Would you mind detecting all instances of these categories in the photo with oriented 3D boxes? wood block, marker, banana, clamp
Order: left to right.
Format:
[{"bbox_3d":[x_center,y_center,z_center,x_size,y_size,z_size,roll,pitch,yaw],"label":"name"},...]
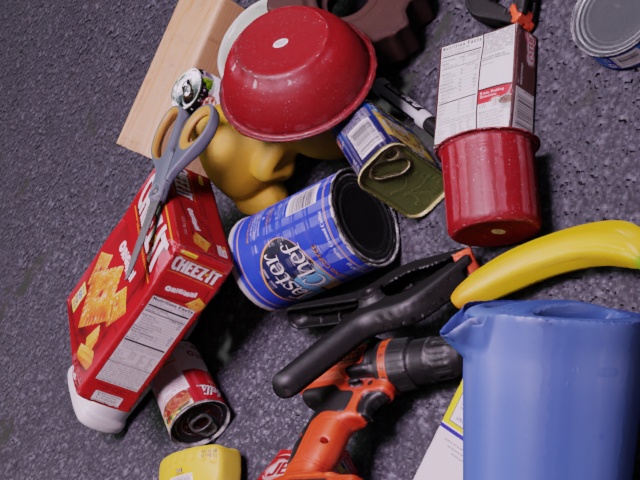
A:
[{"bbox_3d":[-0.150,-0.186,1.288,0.090,0.090,0.206,24,90,47],"label":"wood block"},{"bbox_3d":[0.048,0.061,0.986,0.210,0.036,0.164,-28,17,5],"label":"clamp"},{"bbox_3d":[0.091,-0.132,1.075,0.020,0.020,0.121,-56,44,11],"label":"marker"},{"bbox_3d":[0.174,-0.273,1.042,0.120,0.039,0.171,-51,48,24],"label":"clamp"},{"bbox_3d":[0.196,0.018,0.879,0.198,0.037,0.069,-16,18,46],"label":"banana"}]

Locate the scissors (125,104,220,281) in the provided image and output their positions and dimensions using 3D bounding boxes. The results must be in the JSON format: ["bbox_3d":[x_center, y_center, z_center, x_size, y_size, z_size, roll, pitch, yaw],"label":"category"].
[{"bbox_3d":[-0.144,-0.058,1.051,0.096,0.016,0.201,-22,48,33],"label":"scissors"}]

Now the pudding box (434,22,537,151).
[{"bbox_3d":[0.155,-0.138,1.002,0.090,0.039,0.113,-11,63,42],"label":"pudding box"}]

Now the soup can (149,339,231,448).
[{"bbox_3d":[-0.146,0.164,1.149,0.068,0.068,0.102,-51,44,16],"label":"soup can"}]

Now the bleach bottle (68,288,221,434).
[{"bbox_3d":[-0.189,0.103,1.222,0.251,0.068,0.103,-47,42,18],"label":"bleach bottle"}]

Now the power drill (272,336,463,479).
[{"bbox_3d":[0.037,0.163,0.928,0.185,0.057,0.187,-16,33,36],"label":"power drill"}]

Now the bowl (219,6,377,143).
[{"bbox_3d":[-0.029,-0.172,1.022,0.162,0.055,0.162,-9,54,13],"label":"bowl"}]

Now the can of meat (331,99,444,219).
[{"bbox_3d":[0.066,-0.080,1.019,0.057,0.102,0.084,-45,44,17],"label":"can of meat"}]

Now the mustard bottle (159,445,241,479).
[{"bbox_3d":[-0.120,0.308,1.067,0.096,0.058,0.191,-22,58,34],"label":"mustard bottle"}]

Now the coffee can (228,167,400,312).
[{"bbox_3d":[-0.007,0.001,1.054,0.141,0.102,0.103,-25,56,36],"label":"coffee can"}]

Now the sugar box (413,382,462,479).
[{"bbox_3d":[0.152,0.152,0.874,0.093,0.048,0.176,30,98,46],"label":"sugar box"}]

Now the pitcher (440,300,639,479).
[{"bbox_3d":[0.173,0.164,0.768,0.149,0.144,0.243,4,93,34],"label":"pitcher"}]

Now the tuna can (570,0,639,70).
[{"bbox_3d":[0.262,-0.191,0.920,0.086,0.033,0.086,-20,59,38],"label":"tuna can"}]

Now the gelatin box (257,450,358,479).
[{"bbox_3d":[-0.020,0.229,0.994,0.089,0.030,0.073,-9,27,42],"label":"gelatin box"}]

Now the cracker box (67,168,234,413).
[{"bbox_3d":[-0.185,0.046,1.117,0.214,0.072,0.164,-53,32,23],"label":"cracker box"}]

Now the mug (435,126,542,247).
[{"bbox_3d":[0.146,-0.040,0.941,0.117,0.093,0.081,133,138,-65],"label":"mug"}]
